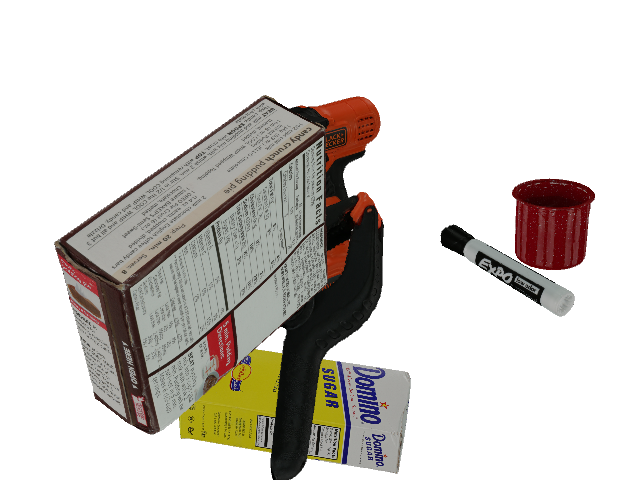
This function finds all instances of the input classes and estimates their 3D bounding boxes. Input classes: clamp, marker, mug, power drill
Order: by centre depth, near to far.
[{"bbox_3d":[-0.013,0.052,0.620,0.120,0.171,0.039,42,-5,20],"label":"clamp"},{"bbox_3d":[0.130,0.019,0.766,0.020,0.020,0.121,0,24,-41],"label":"marker"},{"bbox_3d":[-0.023,-0.029,0.977,0.184,0.188,0.057,-19,33,-32],"label":"power drill"},{"bbox_3d":[0.276,-0.021,1.244,0.093,0.081,0.117,20,33,40],"label":"mug"}]

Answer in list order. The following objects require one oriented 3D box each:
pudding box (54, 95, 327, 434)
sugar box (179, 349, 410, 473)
[{"bbox_3d":[-0.044,0.009,0.421,0.039,0.090,0.113,28,51,27],"label":"pudding box"},{"bbox_3d":[-0.018,0.131,0.860,0.176,0.048,0.093,5,25,7],"label":"sugar box"}]
